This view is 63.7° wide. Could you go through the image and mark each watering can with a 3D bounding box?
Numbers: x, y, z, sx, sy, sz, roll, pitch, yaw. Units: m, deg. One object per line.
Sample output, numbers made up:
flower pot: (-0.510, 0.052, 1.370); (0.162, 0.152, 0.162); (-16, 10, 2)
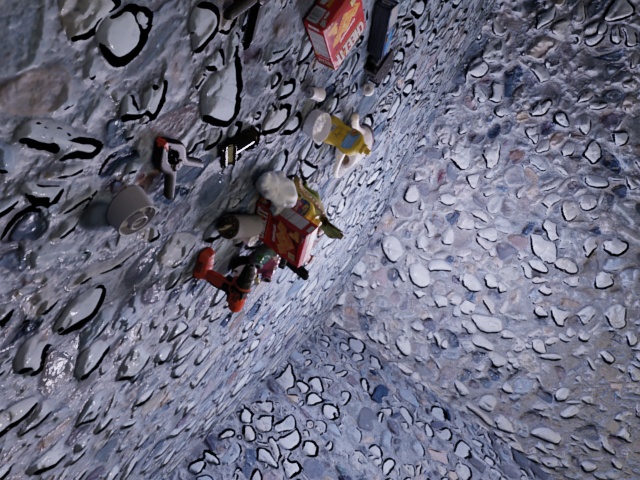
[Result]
watering can: (0.138, -0.388, 2.012); (0.228, 0.104, 0.339); (-45, 165, -41)

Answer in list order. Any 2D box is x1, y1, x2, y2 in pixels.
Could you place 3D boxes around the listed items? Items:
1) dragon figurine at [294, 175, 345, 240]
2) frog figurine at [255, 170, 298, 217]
dragon figurine: (0.006, -0.098, 1.953); (0.123, 0.244, 0.405); (-49, 166, -7)
frog figurine: (-0.134, -0.165, 1.603); (0.156, 0.122, 0.141); (83, 9, -54)
